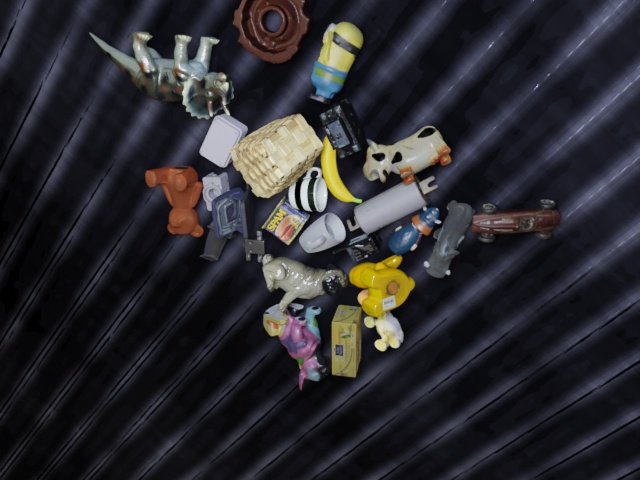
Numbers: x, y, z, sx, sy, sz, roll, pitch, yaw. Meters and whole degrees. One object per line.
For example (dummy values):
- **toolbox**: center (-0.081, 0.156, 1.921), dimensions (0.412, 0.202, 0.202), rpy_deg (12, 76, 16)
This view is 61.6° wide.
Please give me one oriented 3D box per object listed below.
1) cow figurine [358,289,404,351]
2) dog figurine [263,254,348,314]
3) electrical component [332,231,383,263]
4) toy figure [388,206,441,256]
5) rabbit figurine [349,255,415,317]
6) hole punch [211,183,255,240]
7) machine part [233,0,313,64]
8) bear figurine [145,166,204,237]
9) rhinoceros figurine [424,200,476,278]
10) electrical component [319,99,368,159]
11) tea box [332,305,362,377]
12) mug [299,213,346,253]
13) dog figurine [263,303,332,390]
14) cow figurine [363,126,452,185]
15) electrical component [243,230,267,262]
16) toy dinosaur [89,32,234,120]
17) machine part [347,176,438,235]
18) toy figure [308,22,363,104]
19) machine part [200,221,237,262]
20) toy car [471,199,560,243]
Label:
- **cow figurine**: center (0.164, 0.201, 1.414), dimensions (0.068, 0.098, 0.167), rpy_deg (-28, 84, 29)
- **dog figurine**: center (-0.039, 0.085, 1.418), dimensions (0.191, 0.121, 0.172), rpy_deg (-27, 107, 8)
- **electrical component**: center (0.094, 0.021, 1.356), dimensions (0.119, 0.075, 0.047), rpy_deg (-26, 104, 18)
- **toy figure**: center (0.232, -0.026, 1.311), dimensions (0.064, 0.058, 0.154), rpy_deg (42, 112, -12)
- **rabbit figurine**: center (0.144, 0.093, 1.342), dimensions (0.162, 0.173, 0.121), rpy_deg (-26, 111, -23)
- **hole punch**: center (-0.218, -0.069, 1.375), dimensions (0.092, 0.116, 0.142), rpy_deg (-2, 116, 9)
- **machine part**: center (-0.104, -0.489, 1.204), dimensions (0.180, 0.056, 0.179), rpy_deg (6, 115, 12)
- **bear figurine**: center (-0.374, -0.092, 1.405), dimensions (0.120, 0.132, 0.195), rpy_deg (11, 109, 14)
- **rhinoceros figurine**: center (0.310, 0.000, 1.272), dimensions (0.073, 0.112, 0.190), rpy_deg (22, 108, 2)
- **electrical component**: center (0.053, -0.251, 1.219), dimensions (0.058, 0.134, 0.114), rpy_deg (-24, 107, 23)
- **tea box**: center (0.073, 0.273, 1.456), dimensions (0.068, 0.098, 0.169), rpy_deg (3, 112, 12)
- **mug**: center (-0.003, -0.004, 1.359), dimensions (0.107, 0.109, 0.080), rpy_deg (-30, 107, 37)
- **dog figurine**: center (-0.061, 0.294, 1.473), dimensions (0.192, 0.108, 0.219), rpy_deg (4, 107, 27)
- **cow figurine**: center (0.187, -0.194, 1.227), dimensions (0.195, 0.085, 0.127), rpy_deg (-27, 64, 11)
- **electrical component**: center (-0.177, 0.015, 1.454), dimensions (0.063, 0.021, 0.093), rpy_deg (7, 114, 13)
- **toy dinosaur**: center (-0.363, -0.391, 1.280), dimensions (0.405, 0.131, 0.192), rpy_deg (10, 109, 19)
- **machine part**: center (0.171, -0.082, 1.291), dimensions (0.243, 0.079, 0.079), rpy_deg (-27, 103, 22)
- **toy figure**: center (0.034, -0.391, 1.196), dimensions (0.089, 0.082, 0.180), rpy_deg (14, 109, -12)
- **machine part**: center (-0.278, 0.000, 1.466), dimensions (0.084, 0.039, 0.138), rpy_deg (28, 115, -4)
- **toy car**: center (0.449, -0.041, 1.226), dimensions (0.202, 0.053, 0.089), rpy_deg (-4, 118, -5)
